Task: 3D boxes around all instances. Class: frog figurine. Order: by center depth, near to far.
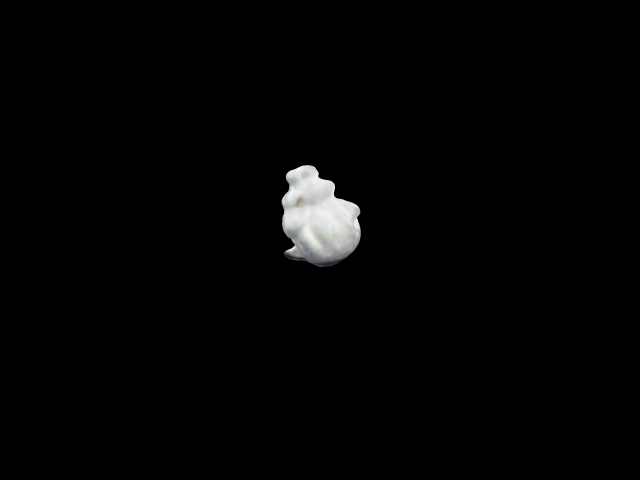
[{"bbox_3d":[0.003,-0.043,0.850,0.138,0.156,0.125,-9,27,-17],"label":"frog figurine"}]
